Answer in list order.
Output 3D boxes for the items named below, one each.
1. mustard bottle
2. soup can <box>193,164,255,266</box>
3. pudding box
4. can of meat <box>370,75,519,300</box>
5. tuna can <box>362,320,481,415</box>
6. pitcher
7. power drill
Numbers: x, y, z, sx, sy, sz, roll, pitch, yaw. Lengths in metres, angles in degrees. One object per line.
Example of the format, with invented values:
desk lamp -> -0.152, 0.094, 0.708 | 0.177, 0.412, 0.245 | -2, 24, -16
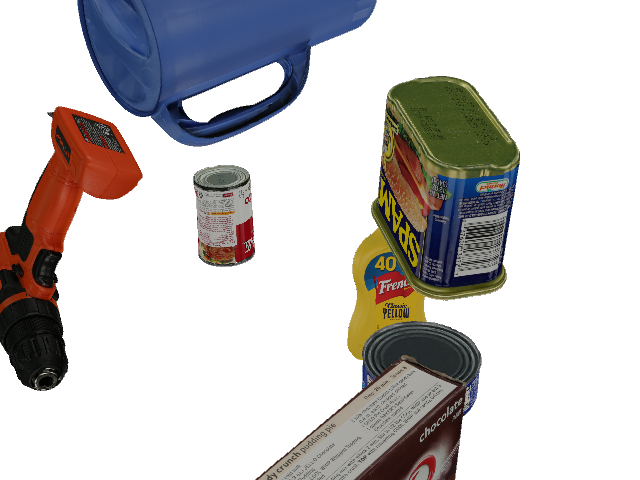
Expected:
mustard bottle -> 0.086, 0.047, 1.276 | 0.096, 0.192, 0.058 | 0, 14, -13
soup can -> -0.113, -0.030, 1.252 | 0.068, 0.102, 0.068 | -1, 28, 1
pudding box -> 0.016, 0.115, 0.458 | 0.039, 0.090, 0.113 | 24, 41, 29
can of meat -> 0.068, -0.032, 0.593 | 0.057, 0.084, 0.102 | -7, 38, -13
tuna can -> 0.073, 0.096, 0.775 | 0.086, 0.034, 0.086 | 0, 31, 0
pitcher -> -0.068, -0.192, 0.906 | 0.242, 0.149, 0.145 | -24, 44, -30
power drill -> -0.211, 0.002, 0.852 | 0.057, 0.188, 0.185 | 17, 25, -38
